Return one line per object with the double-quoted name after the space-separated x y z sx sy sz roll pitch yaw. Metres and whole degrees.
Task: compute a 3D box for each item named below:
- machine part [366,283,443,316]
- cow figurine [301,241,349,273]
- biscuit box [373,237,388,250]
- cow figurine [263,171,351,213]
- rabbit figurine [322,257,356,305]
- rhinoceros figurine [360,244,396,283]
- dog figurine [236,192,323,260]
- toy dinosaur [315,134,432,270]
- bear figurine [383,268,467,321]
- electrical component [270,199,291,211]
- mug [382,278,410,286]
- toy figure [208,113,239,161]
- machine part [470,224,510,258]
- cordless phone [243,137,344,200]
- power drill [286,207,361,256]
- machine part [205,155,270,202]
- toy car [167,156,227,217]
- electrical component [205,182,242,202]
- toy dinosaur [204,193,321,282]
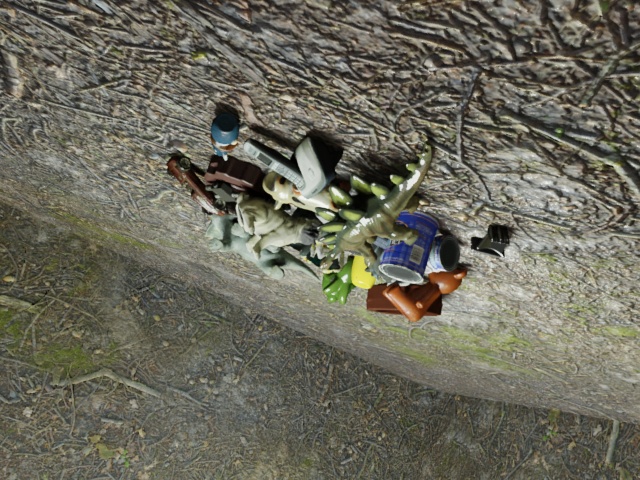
0.262 0.186 1.671 0.201 0.087 0.201 -6 166 44 "machine part"
0.002 0.048 1.602 0.168 0.098 0.068 7 164 33 "cow figurine"
0.133 -0.031 1.296 0.202 0.059 0.063 27 162 -21 "biscuit box"
-0.036 -0.108 1.226 0.195 0.085 0.127 19 156 0 "cow figurine"
0.064 0.118 1.694 0.121 0.159 0.170 31 146 -2 "rabbit figurine"
0.156 0.042 1.404 0.073 0.112 0.190 2 147 37 "rhinoceros figurine"
-0.096 -0.055 1.315 0.121 0.191 0.172 -135 28 -56 "dog figurine"
0.108 -0.054 1.096 0.198 0.105 0.471 14 143 -28 "toy dinosaur"
0.281 0.118 1.419 0.132 0.196 0.120 45 179 2 "bear figurine"
-0.125 -0.072 1.399 0.045 0.102 0.078 59 -178 10 "electrical component"
0.225 0.104 1.528 0.081 0.109 0.107 6 170 32 "mug"
-0.199 -0.215 1.120 0.058 0.064 0.154 -15 174 -15 "toy figure"
0.379 0.008 1.188 0.084 0.039 0.138 23 164 8 "machine part"
-0.060 -0.168 1.076 0.184 0.089 0.146 28 161 -11 "cordless phone"
-0.003 -0.004 1.484 0.232 0.086 0.207 31 163 -25 "power drill"
-0.203 -0.142 1.336 0.179 0.056 0.179 19 160 7 "machine part"
-0.326 -0.134 1.410 0.089 0.053 0.202 -13 121 52 "toy car"
-0.235 -0.119 1.314 0.094 0.021 0.063 4 153 41 "electrical component"
-0.181 0.019 1.536 0.405 0.131 0.192 33 -173 -3 "toy dinosaur"
